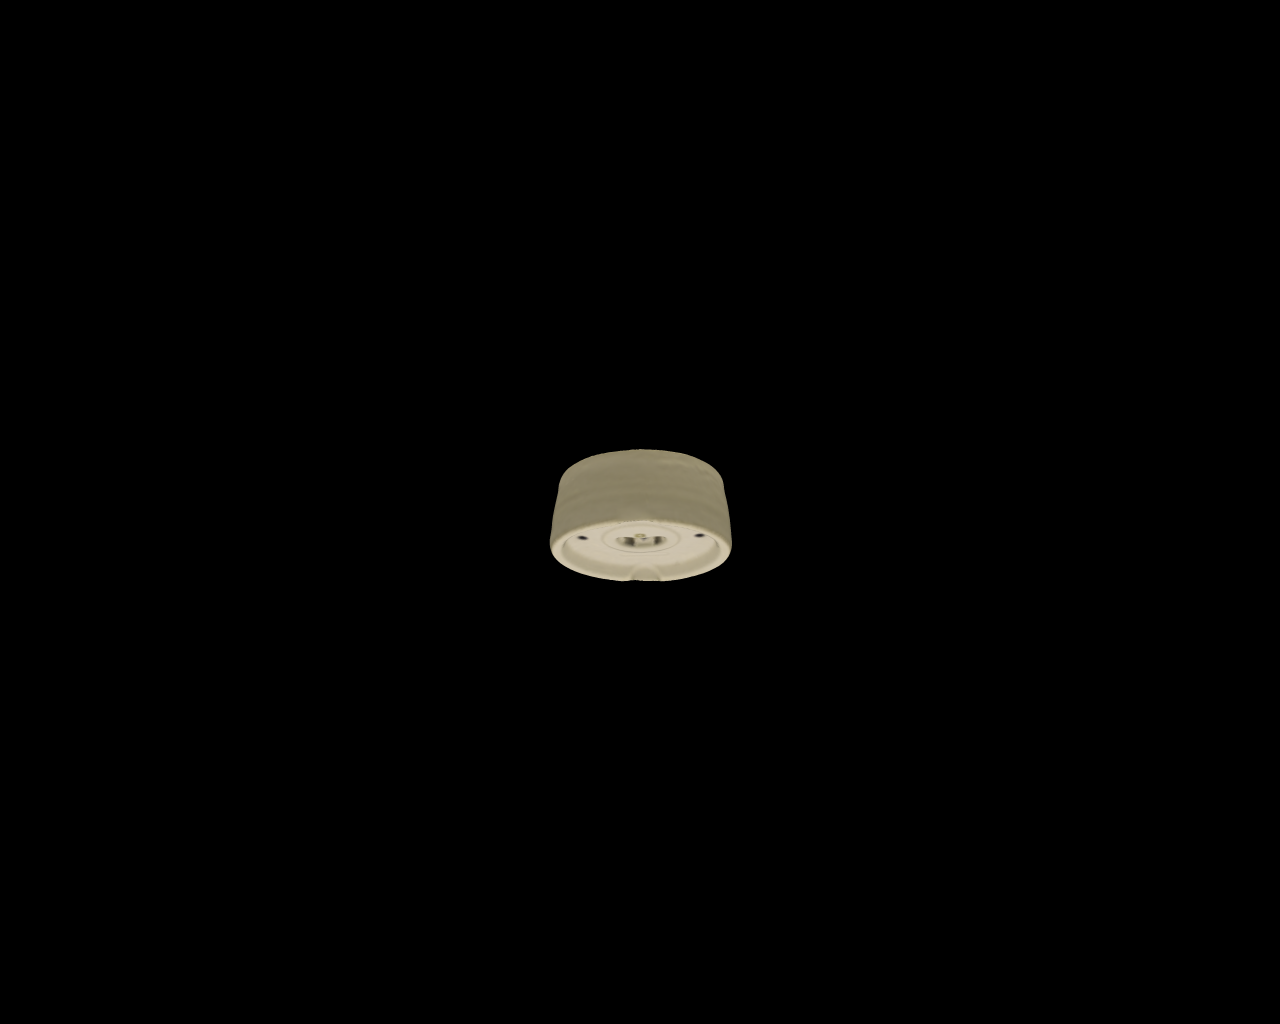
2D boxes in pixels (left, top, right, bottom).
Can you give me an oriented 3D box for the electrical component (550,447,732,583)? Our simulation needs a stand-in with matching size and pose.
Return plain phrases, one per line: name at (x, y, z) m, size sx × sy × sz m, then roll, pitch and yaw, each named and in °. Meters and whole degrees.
electrical component at (0.001, -0.003, 0.650) m, size 0.108 × 0.060 × 0.108 m, roll 0°, pitch -22°, yaw 0°
